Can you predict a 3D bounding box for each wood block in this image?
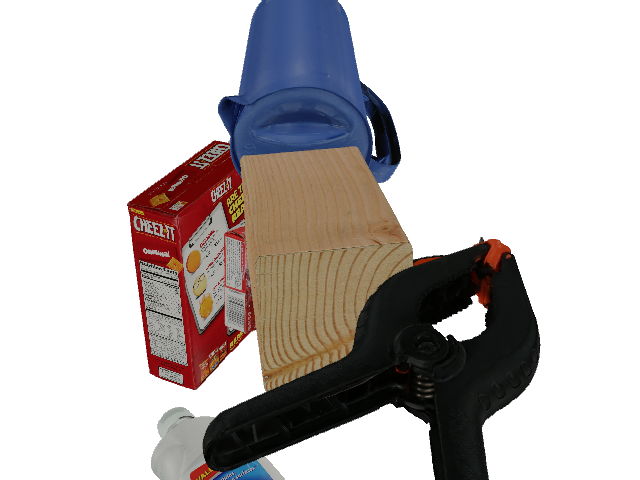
[{"bbox_3d":[-0.002,0.010,0.704,0.090,0.090,0.206,-5,21,-5],"label":"wood block"}]

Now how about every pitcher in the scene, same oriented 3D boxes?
[{"bbox_3d":[-0.010,-0.154,1.077,0.145,0.149,0.243,-16,38,12],"label":"pitcher"}]

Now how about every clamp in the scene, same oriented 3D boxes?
[{"bbox_3d":[0.049,0.063,0.439,0.120,0.039,0.171,33,52,23],"label":"clamp"}]

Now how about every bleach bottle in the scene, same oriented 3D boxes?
[{"bbox_3d":[-0.062,0.202,0.748,0.102,0.068,0.251,-18,35,-24],"label":"bleach bottle"}]

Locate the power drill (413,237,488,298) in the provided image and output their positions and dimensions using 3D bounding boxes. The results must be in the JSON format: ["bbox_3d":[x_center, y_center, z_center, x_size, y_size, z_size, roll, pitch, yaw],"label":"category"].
[{"bbox_3d":[0.116,0.055,1.172,0.187,0.057,0.184,-4,28,-6],"label":"power drill"}]

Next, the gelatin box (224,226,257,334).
[{"bbox_3d":[-0.047,0.028,0.920,0.030,0.089,0.073,18,25,39],"label":"gelatin box"}]

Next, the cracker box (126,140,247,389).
[{"bbox_3d":[-0.125,0.024,1.140,0.072,0.214,0.164,13,34,24],"label":"cracker box"}]

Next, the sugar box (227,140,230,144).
[{"bbox_3d":[-0.086,-0.033,1.331,0.048,0.176,0.093,-9,24,-10],"label":"sugar box"}]
